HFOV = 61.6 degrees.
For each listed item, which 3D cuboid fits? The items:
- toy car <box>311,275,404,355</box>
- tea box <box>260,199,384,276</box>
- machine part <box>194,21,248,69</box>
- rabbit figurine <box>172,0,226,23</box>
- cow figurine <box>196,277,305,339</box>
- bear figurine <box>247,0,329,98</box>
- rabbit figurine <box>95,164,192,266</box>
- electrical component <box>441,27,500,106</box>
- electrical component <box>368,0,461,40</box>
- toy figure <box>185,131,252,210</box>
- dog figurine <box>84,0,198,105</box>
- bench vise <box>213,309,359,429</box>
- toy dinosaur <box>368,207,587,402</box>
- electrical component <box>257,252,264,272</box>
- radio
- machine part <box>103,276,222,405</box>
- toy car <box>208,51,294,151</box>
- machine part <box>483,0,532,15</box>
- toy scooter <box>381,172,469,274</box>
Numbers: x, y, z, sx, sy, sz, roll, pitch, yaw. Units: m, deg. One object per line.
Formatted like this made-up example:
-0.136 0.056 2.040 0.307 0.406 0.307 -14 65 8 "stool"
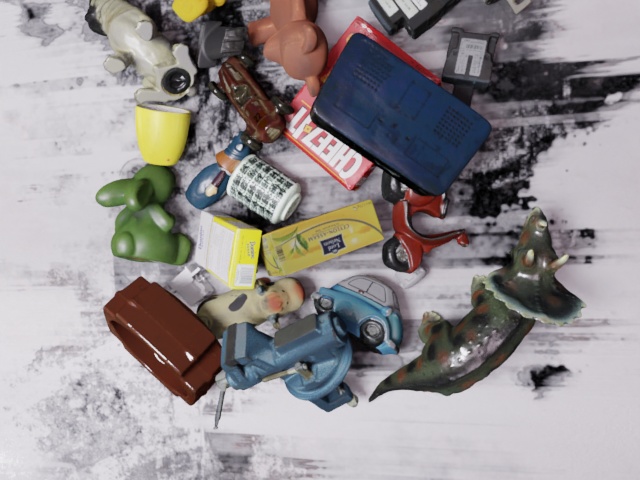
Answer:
0.071 0.110 0.857 0.162 0.109 0.103 29 76 20 "toy car"
-0.002 -0.002 0.820 0.170 0.098 0.068 -19 91 -21 "tea box"
-0.165 -0.316 0.864 0.139 0.039 0.084 20 96 52 "machine part"
-0.153 -0.429 0.823 0.173 0.162 0.122 -37 85 35 "rabbit figurine"
-0.115 0.107 0.875 0.195 0.127 0.085 -19 94 15 "cow figurine"
-0.054 -0.304 0.799 0.132 0.120 0.196 -4 54 3 "bear figurine"
-0.300 -0.051 0.903 0.121 0.159 0.170 3 80 22 "rabbit figurine"
0.221 -0.253 0.813 0.075 0.048 0.119 16 96 11 "electrical component"
0.142 -0.378 0.814 0.134 0.058 0.115 -34 85 13 "electrical component"
-0.163 -0.117 0.900 0.154 0.057 0.064 -44 61 16 "toy figure"
-0.296 -0.329 0.905 0.121 0.172 0.191 -36 52 3 "dog figurine"
-0.030 0.201 0.803 0.224 0.129 0.240 -36 127 10 "bench vise"
0.216 0.145 0.775 0.131 0.192 0.404 43 101 8 "toy dinosaur"
-0.082 0.026 0.886 0.102 0.078 0.045 -18 100 3 "electrical component"
0.106 -0.166 0.748 0.229 0.073 0.131 33 91 -4 "radio"
-0.248 0.165 0.875 0.201 0.201 0.087 41 62 6 "machine part"
-0.117 -0.228 0.853 0.089 0.053 0.202 -45 59 20 "toy car"
0.231 -0.436 0.780 0.079 0.079 0.243 -31 89 13 "machine part"
0.164 -0.039 0.828 0.135 0.075 0.183 1 85 -7 "toy scooter"
